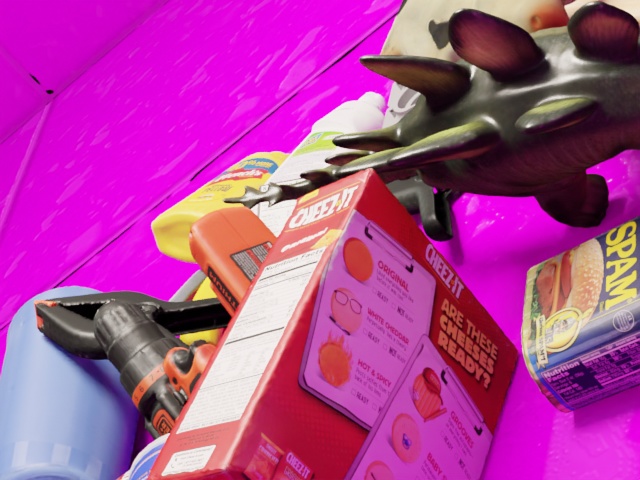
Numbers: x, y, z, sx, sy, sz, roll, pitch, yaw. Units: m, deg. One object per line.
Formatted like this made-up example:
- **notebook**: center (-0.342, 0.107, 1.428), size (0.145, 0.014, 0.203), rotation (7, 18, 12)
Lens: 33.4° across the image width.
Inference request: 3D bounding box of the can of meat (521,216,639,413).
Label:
- **can of meat**: center (0.162, 0.039, 0.593), size (0.084, 0.057, 0.102), rotation (-30, 25, 33)

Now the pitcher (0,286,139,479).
- **pitcher**: center (-0.223, 0.163, 0.908), size (0.145, 0.149, 0.243), rotation (-2, 30, -5)

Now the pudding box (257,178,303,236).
- **pudding box**: center (-0.005, 0.001, 0.854), size (0.090, 0.039, 0.113), rotation (-10, 53, 19)

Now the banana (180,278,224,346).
- **banana**: center (-0.092, 0.069, 0.974), size (0.070, 0.037, 0.197), rotation (-15, 32, 15)

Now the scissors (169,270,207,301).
- **scissors**: center (-0.113, 0.037, 1.076), size (0.096, 0.016, 0.201), rotation (-53, -3, 35)

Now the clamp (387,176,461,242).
- **clamp**: center (0.093, -0.042, 0.864), size (0.120, 0.039, 0.172), rotation (-40, 15, -23)

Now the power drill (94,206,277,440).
- **power drill**: center (-0.076, 0.067, 0.717), size (0.057, 0.184, 0.188), rotation (-25, -27, -42)

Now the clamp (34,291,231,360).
- **clamp**: center (-0.140, 0.076, 0.869), size (0.210, 0.036, 0.164), rotation (3, 21, 9)

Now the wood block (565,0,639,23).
- **wood block**: center (0.236, -0.154, 0.771), size (0.090, 0.090, 0.206), rotation (-49, 24, -12)

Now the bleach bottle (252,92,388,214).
- **bleach bottle**: center (0.006, -0.059, 1.006), size (0.103, 0.068, 0.250), rotation (-2, 39, 38)

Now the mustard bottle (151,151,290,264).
- **mustard bottle**: center (-0.078, -0.043, 1.081), size (0.096, 0.058, 0.191), rotation (-2, 25, 34)

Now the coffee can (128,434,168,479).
- **coffee can**: center (-0.073, 0.195, 0.630), size (0.103, 0.102, 0.140), rotation (-34, 24, 18)

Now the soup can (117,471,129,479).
- **soup can**: center (-0.136, 0.205, 0.758), size (0.102, 0.068, 0.068), rotation (-37, 23, 14)

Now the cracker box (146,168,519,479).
- **cracker box**: center (0.018, 0.094, 0.587), size (0.072, 0.164, 0.213), rotation (-18, 32, 40)
